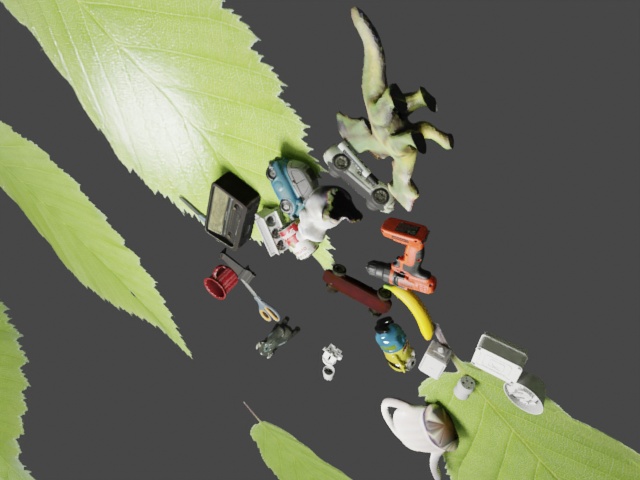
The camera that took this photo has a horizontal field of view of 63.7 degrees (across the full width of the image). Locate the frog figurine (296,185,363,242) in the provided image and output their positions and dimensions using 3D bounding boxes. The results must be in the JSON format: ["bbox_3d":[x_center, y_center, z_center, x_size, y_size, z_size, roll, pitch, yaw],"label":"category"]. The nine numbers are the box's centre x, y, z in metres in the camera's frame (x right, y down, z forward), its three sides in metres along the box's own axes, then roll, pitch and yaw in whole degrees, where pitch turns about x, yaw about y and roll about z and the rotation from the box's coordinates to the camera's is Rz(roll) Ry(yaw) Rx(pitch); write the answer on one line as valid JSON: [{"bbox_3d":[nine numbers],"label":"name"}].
[{"bbox_3d":[0.004,-0.063,1.246,0.139,0.122,0.158,-26,3,-39],"label":"frog figurine"}]

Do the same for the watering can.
[{"bbox_3d":[0.334,0.612,1.584,0.221,0.346,0.106,-29,13,49],"label":"watering can"}]

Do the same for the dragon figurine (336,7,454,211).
[{"bbox_3d":[0.111,-0.238,1.032,0.124,0.406,0.241,-42,18,-32],"label":"dragon figurine"}]
